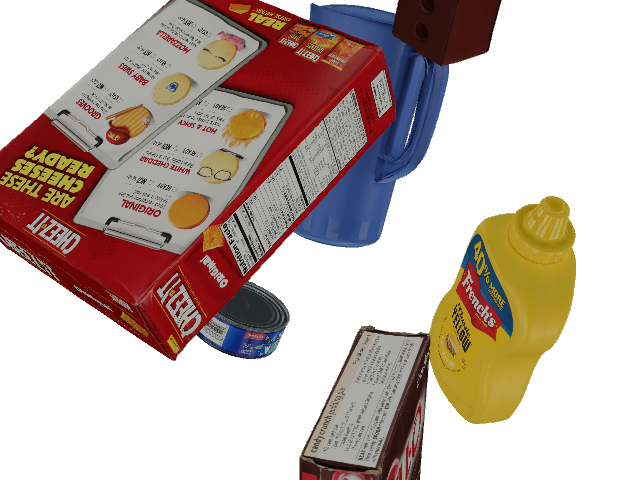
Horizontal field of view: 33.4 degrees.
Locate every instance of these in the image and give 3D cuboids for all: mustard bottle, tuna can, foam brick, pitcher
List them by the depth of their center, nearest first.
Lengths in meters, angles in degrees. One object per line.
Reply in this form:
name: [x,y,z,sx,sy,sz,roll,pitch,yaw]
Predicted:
mustard bottle: [0.127,0.039,0.725,0.058,0.096,0.192,-3,-38,-16]
foam brick: [0.090,-0.168,0.732,0.051,0.078,0.053,-25,51,-35]
tuna can: [-0.073,0.068,0.951,0.086,0.034,0.086,20,23,-9]
pitcher: [0.041,-0.117,1.110,0.145,0.243,0.149,11,16,-2]

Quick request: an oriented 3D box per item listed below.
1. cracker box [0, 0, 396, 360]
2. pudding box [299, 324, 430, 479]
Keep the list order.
cracker box: [-0.082,-0.053,0.652,0.164,0.213,0.072,28,-24,33]
pudding box: [0.021,0.104,0.478,0.039,0.090,0.113,8,27,11]
